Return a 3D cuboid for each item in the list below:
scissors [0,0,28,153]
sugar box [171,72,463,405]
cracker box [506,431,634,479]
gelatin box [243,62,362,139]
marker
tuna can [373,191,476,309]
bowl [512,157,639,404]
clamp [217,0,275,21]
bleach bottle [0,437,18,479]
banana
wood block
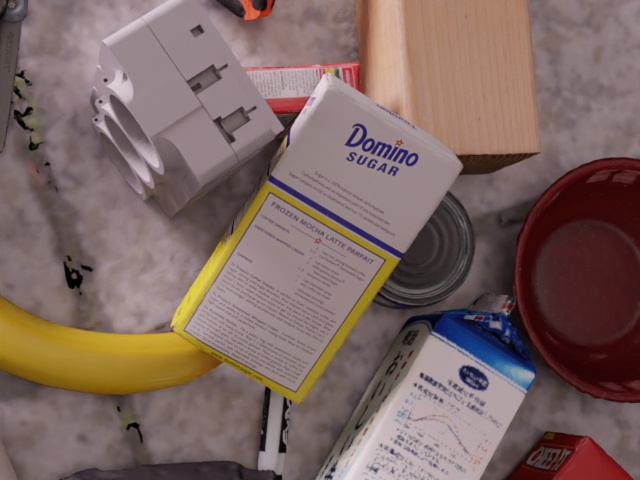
[{"bbox_3d":[-0.175,-0.156,0.671,0.096,0.016,0.202,-10,88,-14],"label":"scissors"},{"bbox_3d":[-0.004,0.001,0.626,0.093,0.048,0.176,31,104,-11],"label":"sugar box"},{"bbox_3d":[0.147,0.256,0.683,0.164,0.072,0.213,45,76,-7],"label":"cracker box"},{"bbox_3d":[-0.020,-0.085,0.664,0.073,0.089,0.030,-4,85,-14],"label":"gelatin box"},{"bbox_3d":[-0.028,0.116,0.680,0.020,0.020,0.121,7,84,-13],"label":"marker"},{"bbox_3d":[0.058,0.003,0.703,0.086,0.034,0.086,1,85,-13],"label":"tuna can"},{"bbox_3d":[0.195,0.028,0.722,0.162,0.055,0.162,1,85,-13],"label":"bowl"},{"bbox_3d":[-0.070,-0.242,0.662,0.165,0.036,0.210,-25,98,24],"label":"clamp"},{"bbox_3d":[-0.210,0.189,0.610,0.102,0.068,0.251,-19,94,0],"label":"bleach bottle"},{"bbox_3d":[-0.155,0.056,0.647,0.197,0.037,0.069,24,82,-10],"label":"banana"},{"bbox_3d":[0.077,-0.149,0.692,0.090,0.090,0.206,-3,85,-14],"label":"wood block"}]
